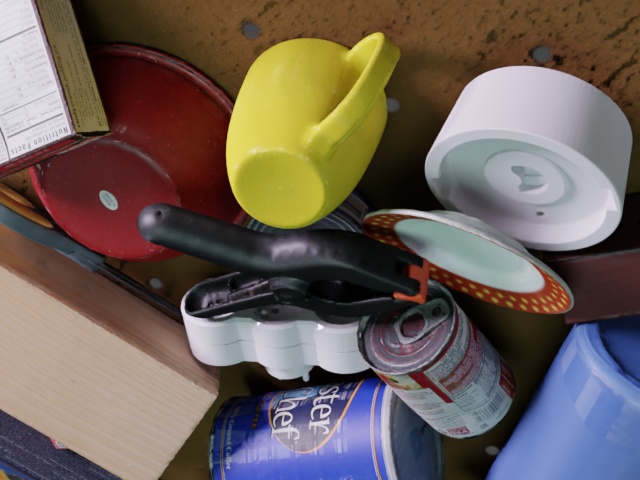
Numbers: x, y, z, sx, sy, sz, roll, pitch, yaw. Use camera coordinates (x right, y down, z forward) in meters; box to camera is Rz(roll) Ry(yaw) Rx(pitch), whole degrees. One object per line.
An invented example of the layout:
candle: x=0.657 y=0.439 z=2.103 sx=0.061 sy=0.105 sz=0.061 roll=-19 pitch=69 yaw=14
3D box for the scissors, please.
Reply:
scissors: x=-0.173 y=0.001 z=0.736 sx=0.016 sy=0.096 sz=0.201 roll=-54 pitch=136 yaw=0

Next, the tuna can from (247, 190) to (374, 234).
tuna can: x=-0.005 y=0.001 z=0.687 sx=0.086 sy=0.033 sz=0.086 roll=8 pitch=130 yaw=9

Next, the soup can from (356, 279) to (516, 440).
soup can: x=0.077 y=0.079 z=0.688 sx=0.069 sy=0.068 sz=0.102 roll=-16 pitch=139 yaw=26

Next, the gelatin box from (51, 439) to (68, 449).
gelatin box: x=-0.183 y=0.129 z=0.842 sx=0.089 sy=0.030 sz=0.073 roll=-7 pitch=125 yaw=20

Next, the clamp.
clamp: x=-0.024 y=0.014 z=0.637 sx=0.172 sy=0.039 sz=0.120 roll=-3 pitch=155 yaw=18

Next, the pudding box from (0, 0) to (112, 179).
pudding box: x=-0.179 y=-0.099 z=0.620 sx=0.090 sy=0.039 sz=0.113 roll=-17 pitch=91 yaw=26

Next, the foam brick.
foam brick: x=0.177 y=0.010 z=0.632 sx=0.078 sy=0.053 sz=0.051 roll=-11 pitch=124 yaw=22

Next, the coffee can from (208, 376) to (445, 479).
coffee can: x=0.006 y=0.153 z=0.761 sx=0.140 sy=0.102 sz=0.102 roll=-12 pitch=124 yaw=24

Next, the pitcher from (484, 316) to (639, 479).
pitcher: x=0.189 y=0.162 z=0.702 sx=0.149 sy=0.145 sz=0.243 roll=2 pitch=130 yaw=-17

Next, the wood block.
wood block: x=-0.179 y=0.072 z=0.739 sx=0.206 sy=0.090 sz=0.091 roll=33 pitch=102 yaw=-11

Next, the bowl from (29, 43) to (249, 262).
bowl: x=-0.122 y=-0.040 z=0.673 sx=0.162 sy=0.055 sz=0.162 roll=8 pitch=129 yaw=10
